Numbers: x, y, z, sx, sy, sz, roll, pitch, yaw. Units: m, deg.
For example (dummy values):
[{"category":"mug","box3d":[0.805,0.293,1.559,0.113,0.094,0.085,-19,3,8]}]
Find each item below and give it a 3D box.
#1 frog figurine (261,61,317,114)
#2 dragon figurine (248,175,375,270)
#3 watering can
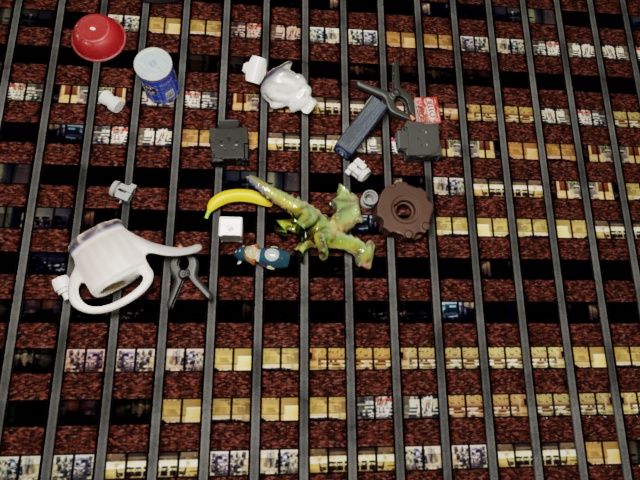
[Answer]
[{"category":"frog figurine","box3d":[-0.093,-0.431,1.523,0.136,0.124,0.159,-35,91,20]},{"category":"dragon figurine","box3d":[0.004,-0.073,1.457,0.246,0.120,0.412,-33,82,-31]},{"category":"watering can","box3d":[-0.505,0.041,1.348,0.350,0.102,0.226,-33,80,-13]}]
